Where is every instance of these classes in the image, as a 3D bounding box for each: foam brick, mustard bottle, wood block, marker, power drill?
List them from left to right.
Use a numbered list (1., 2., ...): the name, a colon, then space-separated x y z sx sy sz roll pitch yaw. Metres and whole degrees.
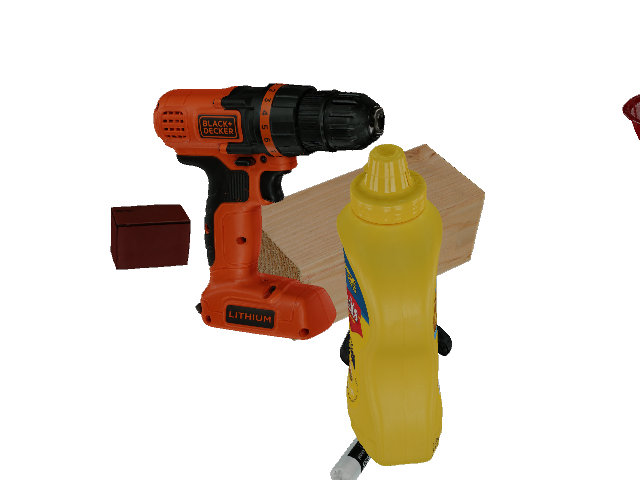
1. foam brick: -0.180 -0.005 1.127 0.078 0.051 0.053 -3 23 -17
2. power drill: -0.033 -0.024 0.793 0.185 0.188 0.057 5 19 30
3. wood block: 0.038 -0.002 0.979 0.205 0.090 0.091 -22 48 -29
4. marker: 0.041 0.149 0.823 0.020 0.020 0.121 0 23 28
5. mustard bottle: 0.041 0.031 0.611 0.058 0.192 0.096 -4 35 -1

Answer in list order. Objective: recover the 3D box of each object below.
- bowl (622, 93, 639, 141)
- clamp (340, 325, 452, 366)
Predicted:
1. bowl: 0.357 -0.096 0.969 0.162 0.055 0.162 -5 23 2
2. clamp: 0.082 0.071 1.188 0.120 0.171 0.039 4 -43 -3
